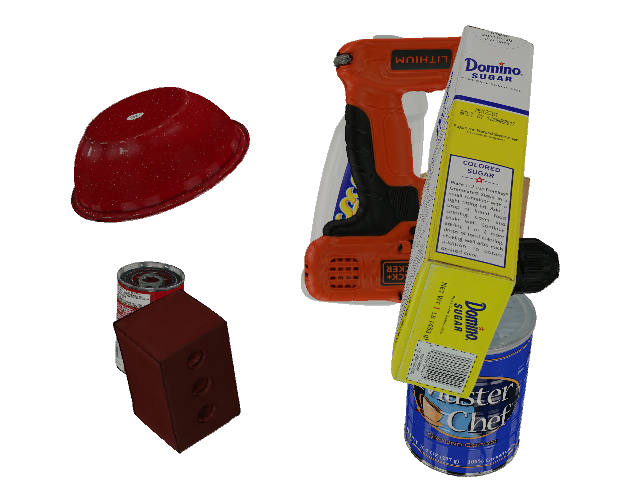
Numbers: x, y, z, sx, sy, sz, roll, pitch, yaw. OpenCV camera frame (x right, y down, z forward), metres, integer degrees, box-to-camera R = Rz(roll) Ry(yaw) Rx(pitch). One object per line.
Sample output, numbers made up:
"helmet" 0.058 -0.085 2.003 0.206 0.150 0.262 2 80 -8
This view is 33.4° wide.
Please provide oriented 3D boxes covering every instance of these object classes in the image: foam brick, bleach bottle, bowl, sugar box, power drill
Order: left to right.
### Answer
"bowl" -0.143 -0.082 0.890 0.162 0.055 0.162 -15 31 9
"foam brick" -0.089 0.081 0.669 0.052 0.078 0.051 -30 41 -30
"bleach bottle" 0.042 -0.065 0.996 0.102 0.251 0.068 4 22 -2
"power drill" 0.080 -0.047 0.750 0.184 0.188 0.057 -1 5 -9
"sugar box" 0.074 -0.019 0.540 0.048 0.176 0.093 15 -42 3

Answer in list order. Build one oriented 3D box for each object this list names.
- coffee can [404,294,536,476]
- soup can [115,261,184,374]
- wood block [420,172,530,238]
"coffee can" 0.125 0.114 0.909 0.103 0.140 0.103 0 33 0
"soup can" -0.175 0.081 1.088 0.068 0.102 0.068 5 21 -2
"wood block" 0.159 0.028 1.166 0.090 0.206 0.090 18 24 35
